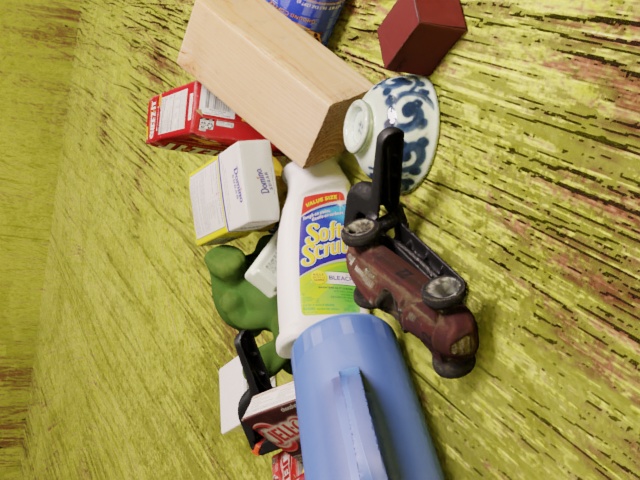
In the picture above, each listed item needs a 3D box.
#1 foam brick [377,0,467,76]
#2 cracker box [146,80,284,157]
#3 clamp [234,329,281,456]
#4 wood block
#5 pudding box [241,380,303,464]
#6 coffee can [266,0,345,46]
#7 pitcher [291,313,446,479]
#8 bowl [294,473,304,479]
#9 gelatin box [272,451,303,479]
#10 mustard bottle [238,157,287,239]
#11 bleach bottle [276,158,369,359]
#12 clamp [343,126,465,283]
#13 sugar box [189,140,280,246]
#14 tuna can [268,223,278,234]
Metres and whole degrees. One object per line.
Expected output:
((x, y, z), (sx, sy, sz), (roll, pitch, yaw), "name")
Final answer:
((0.096, -0.202, 1.026), (0.078, 0.052, 0.051), (131, 138, -53), "foam brick")
((-0.116, -0.146, 1.364), (0.214, 0.164, 0.072), (-178, 95, -66), "cracker box")
((-0.046, 0.188, 1.212), (0.120, 0.039, 0.171), (27, 135, 29), "clamp")
((-0.050, -0.184, 1.187), (0.206, 0.090, 0.091), (41, 131, 20), "wood block")
((-0.016, 0.192, 1.137), (0.114, 0.090, 0.039), (-31, 27, 47), "pudding box")
((-0.034, -0.262, 1.273), (0.103, 0.102, 0.140), (-108, 33, -42), "coffee can")
((0.041, 0.182, 0.979), (0.149, 0.144, 0.243), (-48, 38, 33), "pitcher")
((-0.004, 0.300, 1.098), (0.162, 0.055, 0.162), (-25, 56, 44), "bowl")
((-0.029, 0.287, 1.243), (0.073, 0.030, 0.089), (137, 132, -57), "gelatin box")
((-0.081, -0.056, 1.309), (0.192, 0.058, 0.096), (168, 104, -65), "mustard bottle")
((-0.008, 0.001, 1.160), (0.068, 0.102, 0.251), (121, 146, -58), "bleach bottle")
((0.063, -0.026, 1.037), (0.210, 0.036, 0.164), (4, 115, 71), "clamp")
((-0.101, -0.051, 1.227), (0.176, 0.048, 0.093), (-17, 79, 62), "sugar box")
((-0.041, -0.046, 1.332), (0.086, 0.033, 0.086), (-175, 90, -66), "tuna can")
